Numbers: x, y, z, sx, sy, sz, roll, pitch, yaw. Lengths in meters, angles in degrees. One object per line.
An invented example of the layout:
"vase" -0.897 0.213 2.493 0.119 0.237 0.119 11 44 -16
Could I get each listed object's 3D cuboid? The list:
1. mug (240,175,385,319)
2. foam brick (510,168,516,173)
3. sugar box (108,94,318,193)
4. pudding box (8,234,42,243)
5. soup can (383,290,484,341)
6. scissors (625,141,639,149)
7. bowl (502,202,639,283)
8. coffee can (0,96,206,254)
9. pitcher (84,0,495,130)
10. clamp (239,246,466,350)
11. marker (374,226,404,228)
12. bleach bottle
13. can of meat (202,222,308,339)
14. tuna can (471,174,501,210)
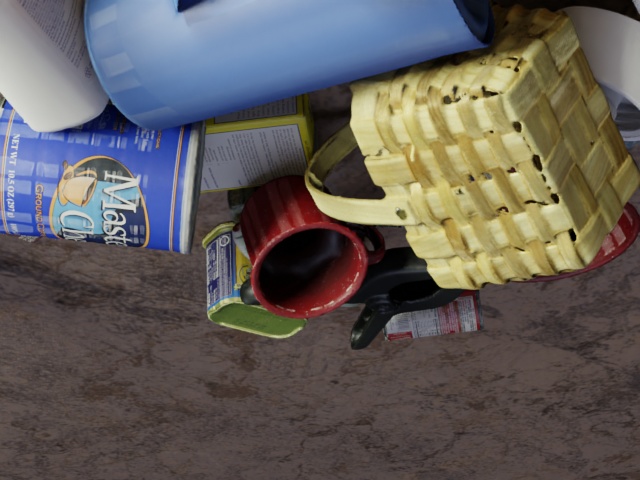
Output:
"mug" -0.006 0.001 0.850 0.117 0.081 0.093 -4 127 -15
"foam brick" 0.175 -0.088 0.863 0.078 0.053 0.051 -8 149 7
"sugar box" -0.093 -0.078 0.854 0.176 0.048 0.093 -4 150 6
"pudding box" -0.250 -0.045 0.893 0.089 0.039 0.114 22 140 -37
"soup can" 0.114 0.066 1.100 0.102 0.068 0.068 -8 149 7
"scissors" 0.245 -0.096 0.830 0.201 0.016 0.096 -22 140 -14
"bowl" 0.206 -0.021 0.977 0.162 0.055 0.162 -3 149 -2
"coffee can" -0.157 -0.048 0.767 0.140 0.103 0.103 6 148 -4
"pitcher" -0.026 -0.152 0.656 0.243 0.145 0.149 -15 128 23
"clamp" 0.045 0.042 0.928 0.164 0.036 0.210 21 147 -37
"marker" 0.092 -0.020 0.999 0.121 0.020 0.020 1 149 -9
"bleach bottle" -0.209 -0.179 0.635 0.068 0.102 0.250 -13 141 16
"can of meat" -0.060 0.040 1.018 0.101 0.084 0.058 17 143 -32
"tuna can" 0.120 -0.027 0.926 0.033 0.086 0.086 10 147 -26
